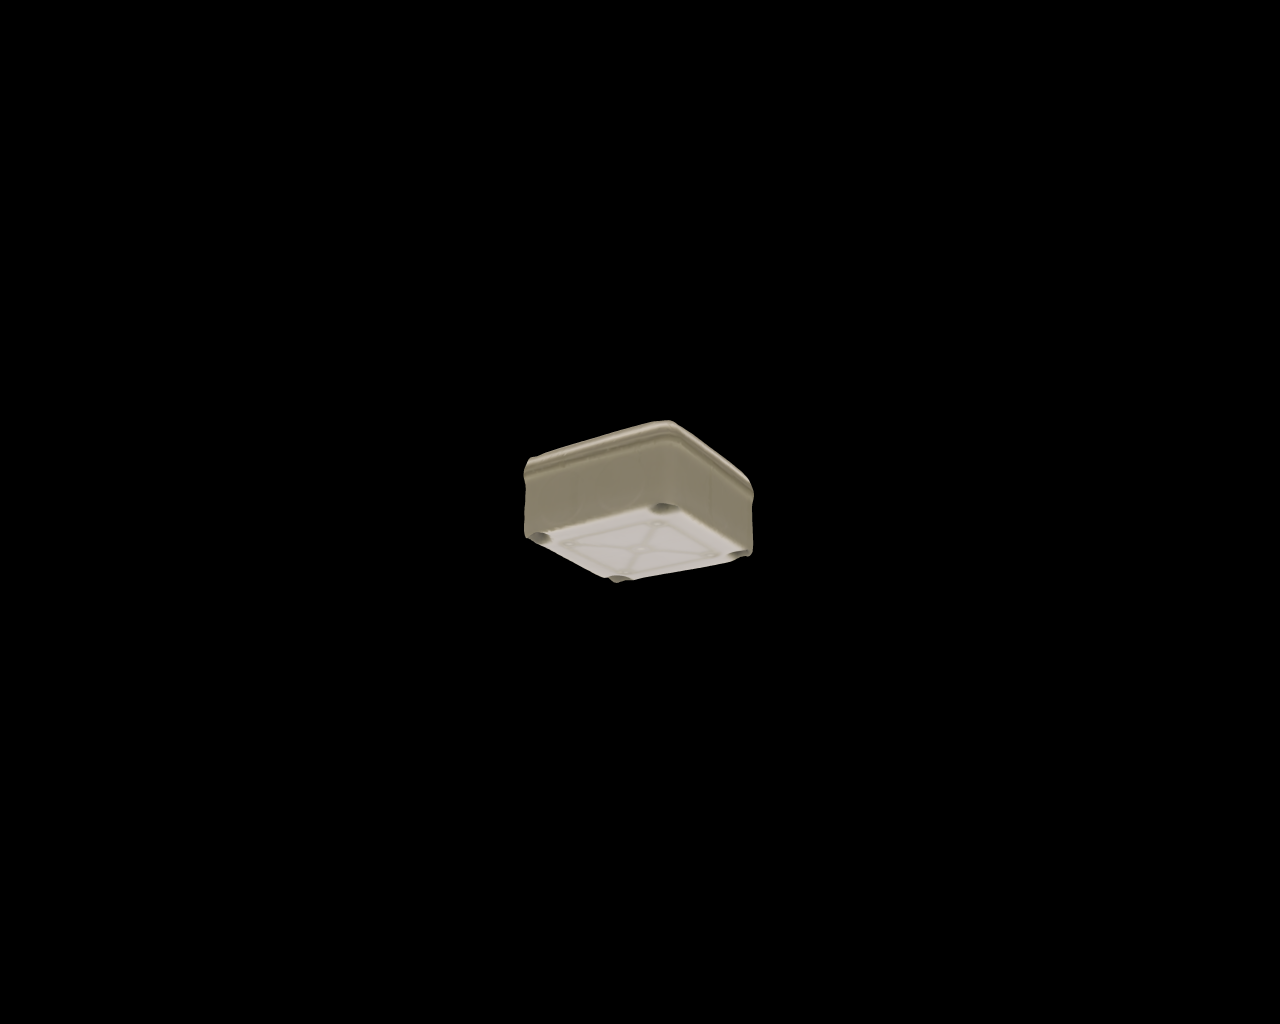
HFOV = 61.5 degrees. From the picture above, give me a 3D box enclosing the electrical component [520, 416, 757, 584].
[{"bbox_3d":[0.001,-0.003,0.650,0.108,0.056,0.108,-13,-26,29],"label":"electrical component"}]
